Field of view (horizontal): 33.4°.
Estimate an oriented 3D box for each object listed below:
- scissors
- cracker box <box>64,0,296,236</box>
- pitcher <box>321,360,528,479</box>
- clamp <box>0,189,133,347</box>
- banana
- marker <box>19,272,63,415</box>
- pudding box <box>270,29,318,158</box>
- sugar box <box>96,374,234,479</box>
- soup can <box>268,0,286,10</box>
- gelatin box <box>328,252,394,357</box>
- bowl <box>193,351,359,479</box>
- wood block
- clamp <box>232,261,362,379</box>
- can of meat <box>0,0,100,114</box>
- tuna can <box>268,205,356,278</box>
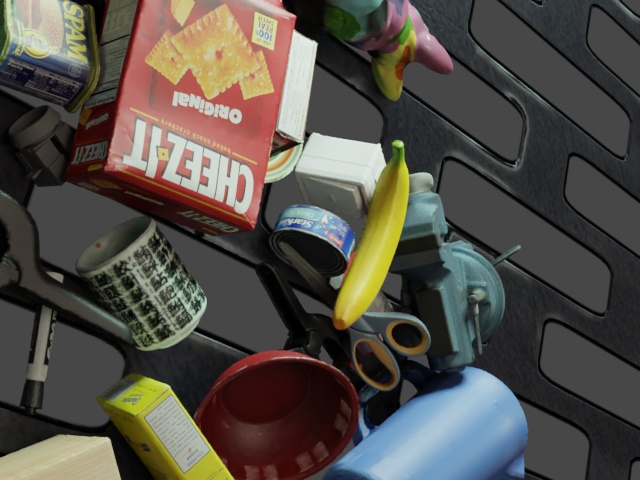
[{"bbox_3d":[0.044,0.066,1.096,0.096,0.016,0.201,-26,109,3],"label":"scissors"},{"bbox_3d":[-0.116,-0.129,0.939,0.164,0.072,0.213,22,71,-39],"label":"cracker box"},{"bbox_3d":[0.098,0.228,1.116,0.242,0.149,0.145,-24,111,-49],"label":"pitcher"},{"bbox_3d":[-0.253,0.031,0.873,0.164,0.036,0.210,-20,93,-31],"label":"clamp"},{"bbox_3d":[0.053,0.001,1.071,0.069,0.037,0.198,36,68,-59],"label":"banana"},{"bbox_3d":[-0.236,0.087,0.905,0.020,0.020,0.121,18,72,-41],"label":"marker"},{"bbox_3d":[-0.048,-0.136,1.034,0.039,0.090,0.113,19,66,-33],"label":"pudding box"},{"bbox_3d":[-0.120,0.202,0.945,0.048,0.093,0.176,-38,110,-25],"label":"sugar box"},{"bbox_3d":[-0.084,-0.265,1.067,0.068,0.069,0.102,-34,106,-41],"label":"soup can"},{"bbox_3d":[0.043,0.069,1.150,0.089,0.030,0.073,57,27,-23],"label":"gelatin box"},{"bbox_3d":[-0.047,0.160,1.017,0.162,0.162,0.055,39,15,-33],"label":"bowl"},{"bbox_3d":[-0.257,0.227,0.816,0.205,0.090,0.091,-18,96,-43],"label":"wood block"},{"bbox_3d":[-0.019,0.096,1.097,0.171,0.039,0.120,23,73,-46],"label":"clamp"},{"bbox_3d":[-0.238,-0.167,0.898,0.083,0.058,0.102,17,46,-37],"label":"can of meat"},{"bbox_3d":[-0.007,0.001,1.089,0.086,0.086,0.033,41,57,-32],"label":"tuna can"}]
